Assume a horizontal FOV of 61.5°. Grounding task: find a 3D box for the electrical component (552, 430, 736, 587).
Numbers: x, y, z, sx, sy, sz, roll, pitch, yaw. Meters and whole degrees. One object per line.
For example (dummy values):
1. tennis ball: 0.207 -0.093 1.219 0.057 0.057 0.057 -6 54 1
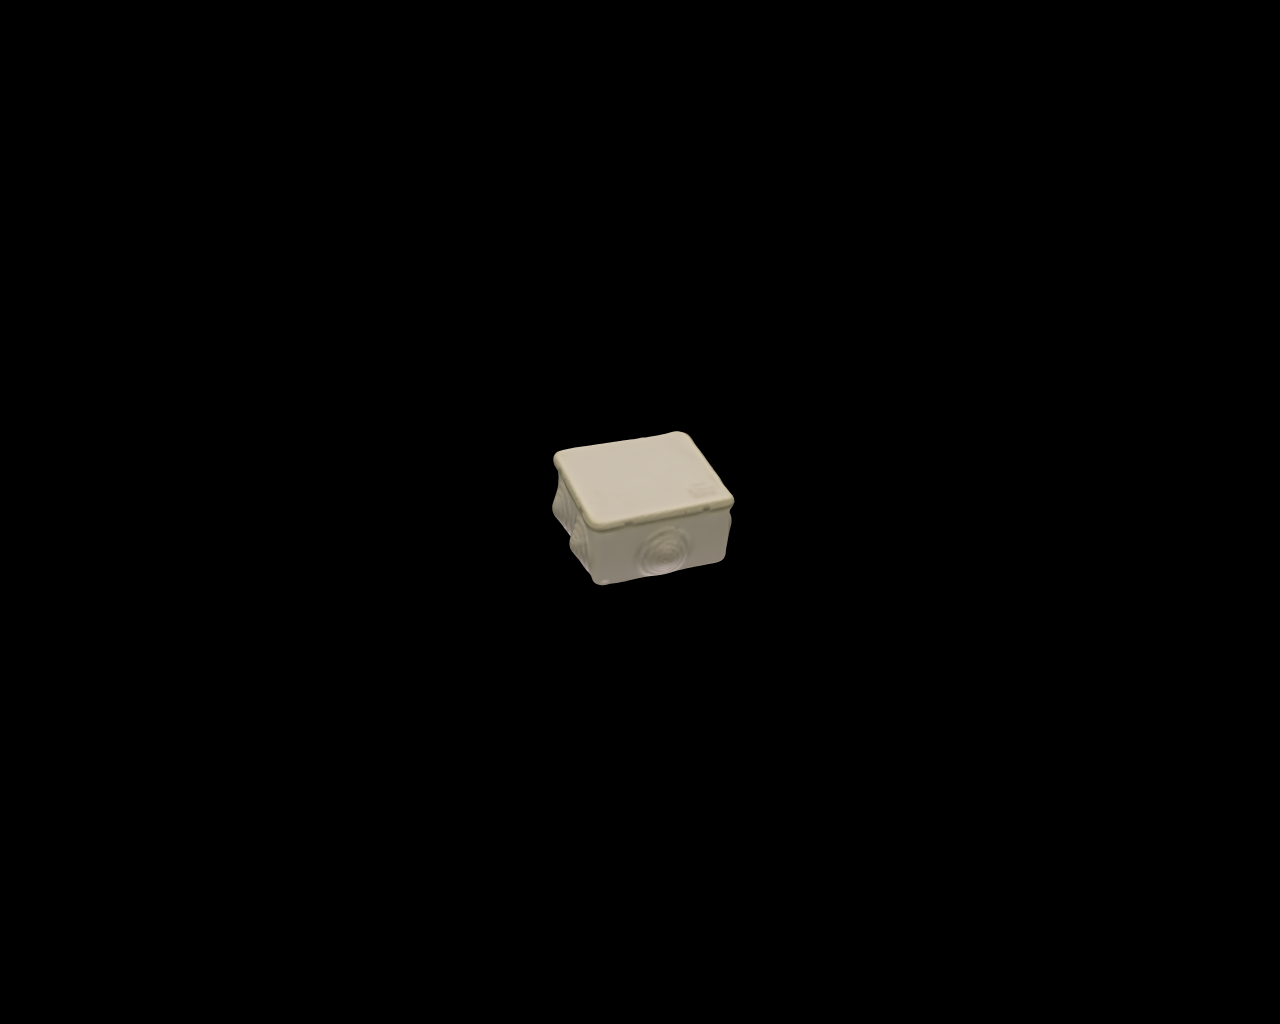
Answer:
1. electrical component: 0.001 -0.003 0.650 0.100 0.048 0.100 -10 35 -15
